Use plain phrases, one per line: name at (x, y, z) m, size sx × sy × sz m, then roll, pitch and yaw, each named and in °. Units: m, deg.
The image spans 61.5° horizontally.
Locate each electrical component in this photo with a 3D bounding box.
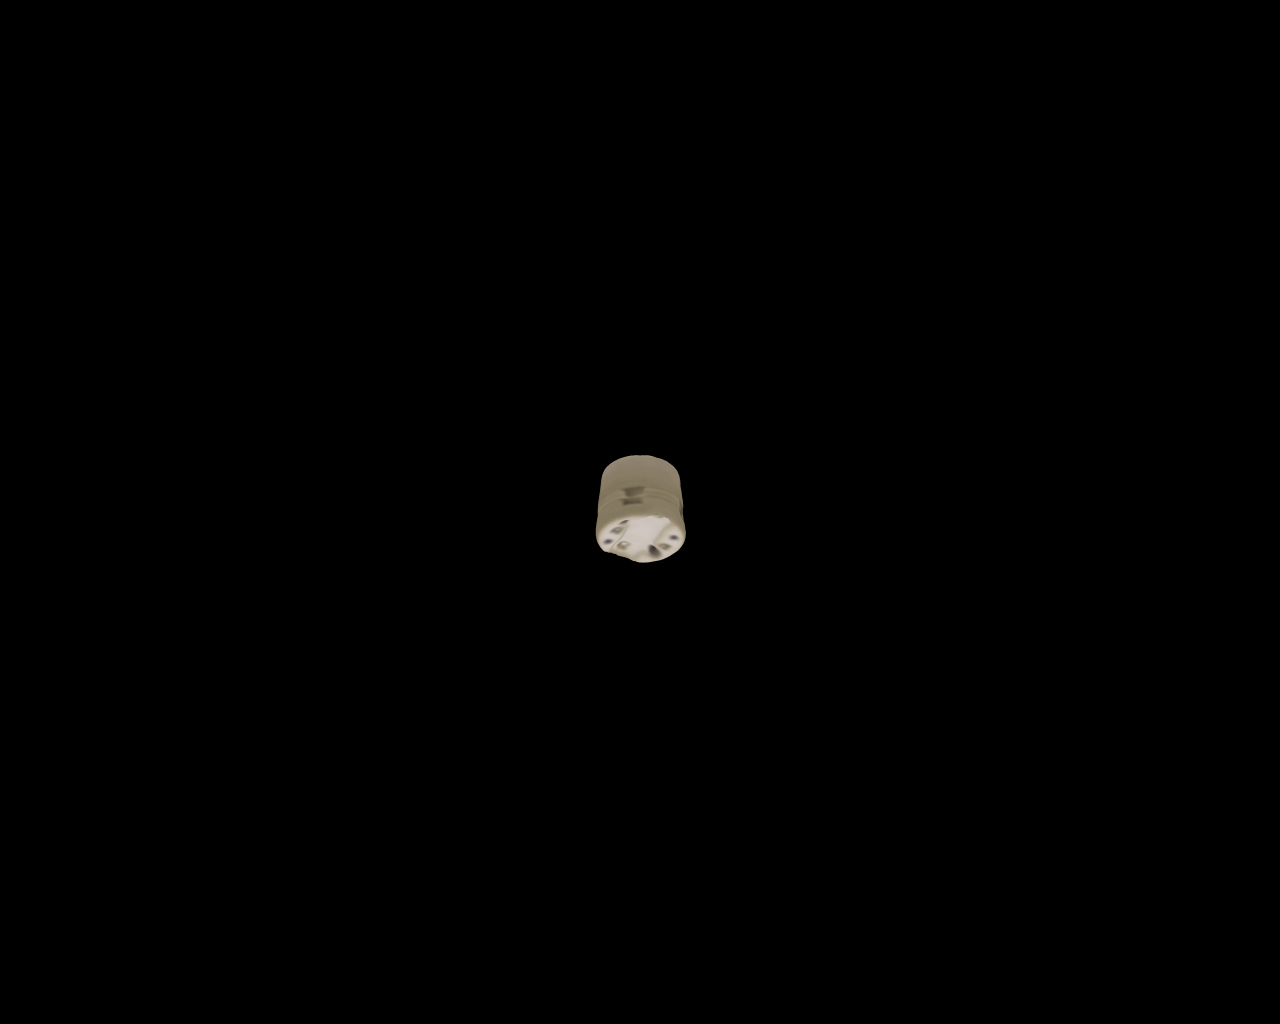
electrical component at (0.001, -0.003, 0.650) m, size 0.055 × 0.047 × 0.055 m, roll 0°, pitch -33°, yaw 0°
